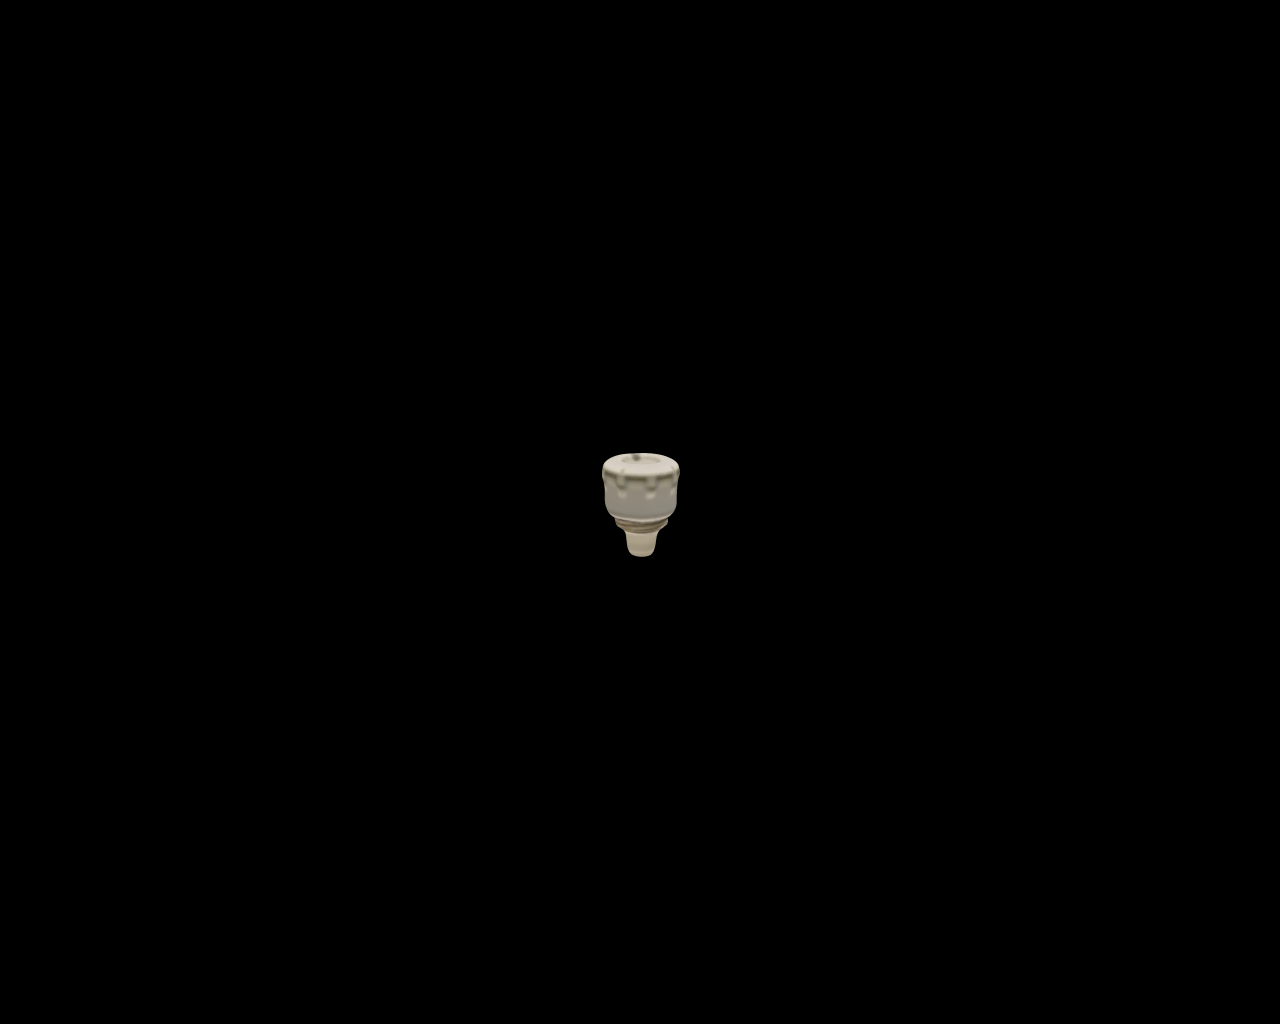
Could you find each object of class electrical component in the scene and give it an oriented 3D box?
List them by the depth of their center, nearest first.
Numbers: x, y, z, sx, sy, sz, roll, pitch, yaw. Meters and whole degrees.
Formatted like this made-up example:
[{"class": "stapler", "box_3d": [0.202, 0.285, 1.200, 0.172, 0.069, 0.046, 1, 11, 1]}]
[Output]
[{"class": "electrical component", "box_3d": [0.001, -0.003, 0.650, 0.048, 0.062, 0.048, 0, 17, 0]}]
